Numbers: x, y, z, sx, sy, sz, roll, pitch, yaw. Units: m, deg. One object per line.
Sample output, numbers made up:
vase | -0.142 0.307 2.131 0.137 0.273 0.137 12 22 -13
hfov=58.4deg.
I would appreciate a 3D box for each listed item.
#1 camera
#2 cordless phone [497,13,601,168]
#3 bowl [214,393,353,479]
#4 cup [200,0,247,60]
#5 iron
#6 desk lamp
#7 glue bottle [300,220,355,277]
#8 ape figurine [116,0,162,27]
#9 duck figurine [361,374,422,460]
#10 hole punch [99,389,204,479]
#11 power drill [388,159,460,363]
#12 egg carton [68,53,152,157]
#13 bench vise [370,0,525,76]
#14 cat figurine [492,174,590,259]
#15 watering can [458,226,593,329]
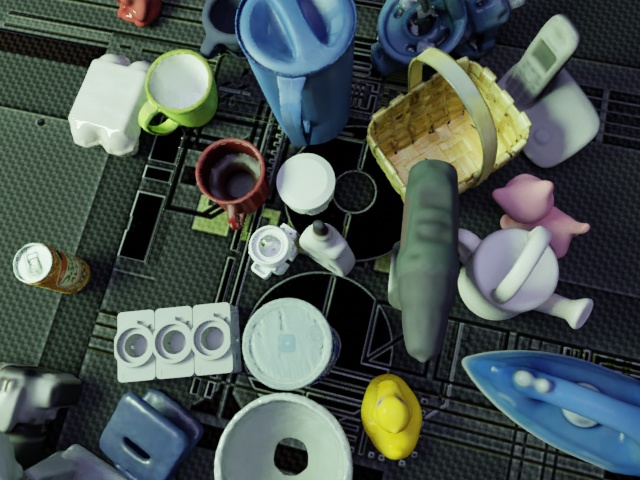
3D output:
camera | -0.404 0.228 0.732 0.143 0.101 0.137 9 78 6
cordless phone | 0.301 -0.187 0.732 0.094 0.185 0.147 -34 77 -3
bowl | -0.041 0.275 0.709 0.167 0.075 0.167 -1 77 4
cup | -0.123 -0.294 0.833 0.091 0.095 0.118 35 82 11
iron | 0.299 0.191 0.669 0.258 0.141 0.119 20 80 8
desk lamp | -0.338 0.294 0.655 0.203 0.213 0.118 27 81 10
glue bottle | 0.007 0.003 0.716 0.078 0.173 0.037 34 82 11
ape figurine | -0.284 -0.368 0.862 0.076 0.092 0.078 -22 77 -1
duck figurine | 0.089 0.219 0.707 0.077 0.086 0.104 -9 77 2
hole punch | -0.215 0.254 0.718 0.108 0.091 0.101 34 82 11
power drill | 0.124 0.031 0.683 0.075 0.208 0.230 4 78 6
egg carton | -0.296 -0.197 0.836 0.107 0.069 0.150 15 79 7
bench vise | 0.165 -0.316 0.753 0.207 0.220 0.121 -34 77 -4
cat figurine | 0.282 -0.038 0.734 0.127 0.118 0.067 32 82 10
watering can | 0.236 0.040 0.681 0.172 0.194 0.101 14 79 7
